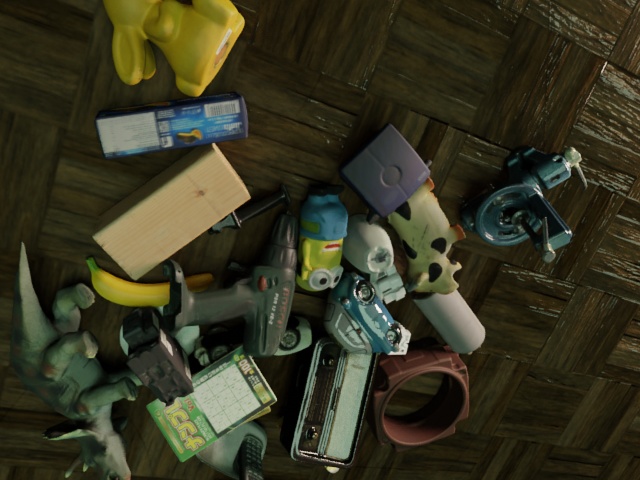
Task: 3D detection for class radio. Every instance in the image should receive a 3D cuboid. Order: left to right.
[{"bbox_3d":[0.016,0.280,0.966,0.131,0.073,0.229,15,84,-21],"label":"radio"}]

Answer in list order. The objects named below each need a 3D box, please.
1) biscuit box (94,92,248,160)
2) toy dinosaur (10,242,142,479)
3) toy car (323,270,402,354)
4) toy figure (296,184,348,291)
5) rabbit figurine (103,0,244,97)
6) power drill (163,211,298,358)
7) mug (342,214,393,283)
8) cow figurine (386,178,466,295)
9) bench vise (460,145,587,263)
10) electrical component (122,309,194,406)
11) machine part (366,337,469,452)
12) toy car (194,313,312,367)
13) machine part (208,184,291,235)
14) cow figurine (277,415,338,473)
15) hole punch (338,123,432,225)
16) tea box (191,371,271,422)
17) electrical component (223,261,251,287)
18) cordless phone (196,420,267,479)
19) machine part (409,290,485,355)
[{"bbox_3d":[-0.205,-0.163,0.758,0.203,0.063,0.059,-11,114,-12],"label":"biscuit box"},{"bbox_3d":[-0.396,0.200,0.830,0.192,0.131,0.404,-26,108,5],"label":"toy dinosaur"},{"bbox_3d":[0.060,0.137,0.915,0.103,0.109,0.161,-33,92,-13],"label":"toy car"},{"bbox_3d":[0.002,-0.003,0.880,0.082,0.089,0.180,0,104,-13],"label":"toy figure"},{"bbox_3d":[-0.205,-0.277,0.698,0.173,0.122,0.162,33,110,-13],"label":"rabbit figurine"},{"bbox_3d":[-0.133,0.066,0.824,0.207,0.086,0.231,1,94,-35],"label":"power drill"},{"bbox_3d":[0.079,0.023,0.897,0.081,0.107,0.109,-6,112,-13],"label":"mug"},{"bbox_3d":[0.173,0.005,0.903,0.127,0.085,0.195,-30,91,5],"label":"cow figurine"},{"bbox_3d":[0.351,-0.053,0.884,0.224,0.241,0.128,-24,122,12],"label":"bench vise"},{"bbox_3d":[-0.255,0.172,0.832,0.058,0.115,0.134,-30,117,-8],"label":"electrical component"},{"bbox_3d":[0.189,0.308,1.063,0.201,0.087,0.201,-14,117,-11],"label":"machine part"},{"bbox_3d":[-0.114,0.172,0.920,0.202,0.074,0.056,-11,114,-12],"label":"toy car"},{"bbox_3d":[-0.108,-0.044,0.838,0.139,0.084,0.039,-27,88,-17],"label":"machine part"},{"bbox_3d":[-0.002,0.372,1.043,0.098,0.068,0.167,-47,120,-1],"label":"cow figurine"},{"bbox_3d":[0.099,-0.106,0.834,0.142,0.092,0.116,-44,88,0],"label":"hole punch"},{"bbox_3d":[-0.182,0.275,0.923,0.170,0.098,0.068,-24,140,-7],"label":"tea box"},{"bbox_3d":[-0.117,0.084,0.902,0.102,0.045,0.078,17,78,-25],"label":"electrical component"},{"bbox_3d":[-0.156,0.391,0.940,0.089,0.184,0.146,-43,118,9],"label":"cordless phone"},{"bbox_3d":[0.241,0.135,1.010,0.079,0.079,0.243,-38,116,2],"label":"machine part"}]
